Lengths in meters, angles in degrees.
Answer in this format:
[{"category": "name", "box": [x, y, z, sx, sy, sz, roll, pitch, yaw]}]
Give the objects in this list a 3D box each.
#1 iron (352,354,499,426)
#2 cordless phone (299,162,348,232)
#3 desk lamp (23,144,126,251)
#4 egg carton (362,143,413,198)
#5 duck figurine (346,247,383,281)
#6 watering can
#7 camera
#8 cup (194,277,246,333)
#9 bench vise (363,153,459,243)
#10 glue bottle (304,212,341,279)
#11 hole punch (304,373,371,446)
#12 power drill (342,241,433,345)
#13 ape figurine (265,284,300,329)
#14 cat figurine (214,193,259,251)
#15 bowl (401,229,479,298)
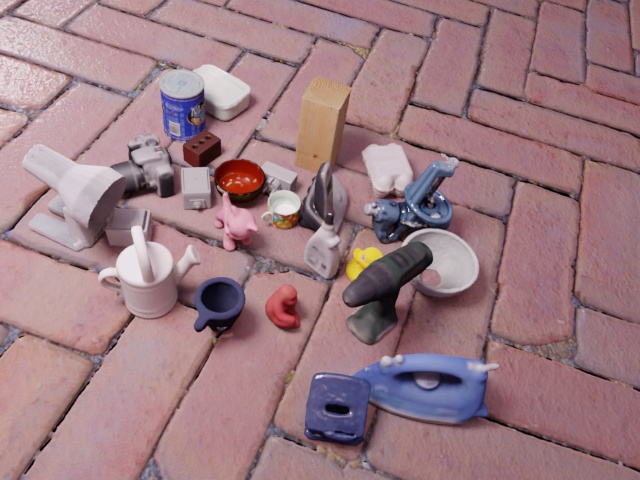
[{"category": "iron", "box": [0.180, 0.240, 1.009, 0.258, 0.141, 0.118, 7, 51, -4]}, {"category": "cordless phone", "box": [0.018, -0.113, 1.235, 0.094, 0.185, 0.147, 14, 51, 2]}, {"category": "desk lamp", "box": [-0.475, -0.077, 1.103, 0.203, 0.213, 0.118, 22, 51, 8]}, {"category": "egg carton", "box": [0.164, -0.169, 1.381, 0.107, 0.069, 0.150, -5, 53, -14]}, {"category": "duck figurine", "box": [0.109, 0.053, 1.182, 0.104, 0.086, 0.078, 26, 52, 12]}, {"category": "watering can", "box": [-0.309, 0.048, 1.044, 0.173, 0.194, 0.100, -30, 62, -29]}, {"category": "camera", "box": [-0.400, -0.163, 1.258, 0.137, 0.101, 0.143, -19, 57, -23]}, {"category": "cup", "box": [-0.191, 0.139, 1.056, 0.091, 0.095, 0.118, 26, 52, 12]}, {"category": "bench vise", "box": [0.207, -0.080, 1.220, 0.208, 0.220, 0.121, -21, 58, -24]}, {"category": "glue bottle", "box": [0.011, 0.004, 1.148, 0.078, 0.173, 0.037, 39, 56, 21]}, {"category": "hole punch", "box": [0.031, 0.289, 0.976, 0.108, 0.091, 0.101, 9, 51, -2]}, {"category": "power drill", "box": [0.113, 0.102, 1.064, 0.075, 0.208, 0.230, 41, 56, 22]}, {"category": "ape figurine", "box": [-0.065, 0.120, 1.095, 0.076, 0.092, 0.078, 20, 51, 7]}, {"category": "cat figurine", "box": [-0.175, -0.042, 1.189, 0.067, 0.118, 0.127, -18, 57, -22]}, {"category": "bowl", "box": [0.244, 0.060, 1.207, 0.167, 0.075, 0.167, 5, 51, -6]}]
